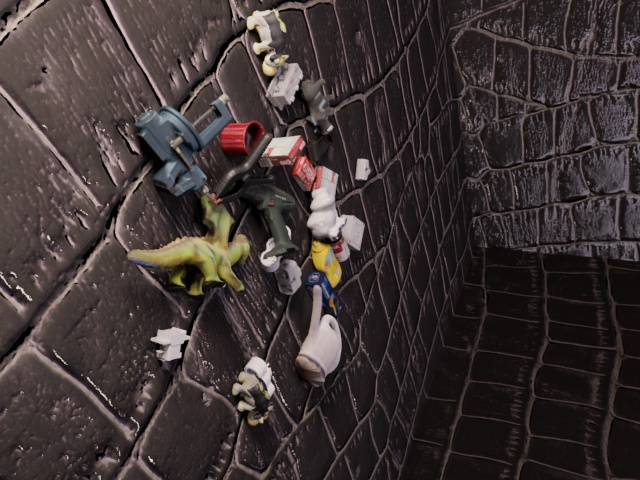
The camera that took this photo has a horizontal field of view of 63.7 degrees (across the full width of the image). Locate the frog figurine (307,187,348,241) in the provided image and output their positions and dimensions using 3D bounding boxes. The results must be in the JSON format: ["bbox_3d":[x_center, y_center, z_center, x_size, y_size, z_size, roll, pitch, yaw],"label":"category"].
[{"bbox_3d":[0.005,-0.084,1.667,0.140,0.122,0.157,-48,112,-30],"label":"frog figurine"}]

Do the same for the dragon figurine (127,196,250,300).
[{"bbox_3d":[-0.276,0.001,1.195,0.404,0.121,0.247,42,41,-57],"label":"dragon figurine"}]

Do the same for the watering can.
[{"bbox_3d":[-0.008,0.329,1.679,0.229,0.104,0.340,-57,141,-39],"label":"watering can"}]
